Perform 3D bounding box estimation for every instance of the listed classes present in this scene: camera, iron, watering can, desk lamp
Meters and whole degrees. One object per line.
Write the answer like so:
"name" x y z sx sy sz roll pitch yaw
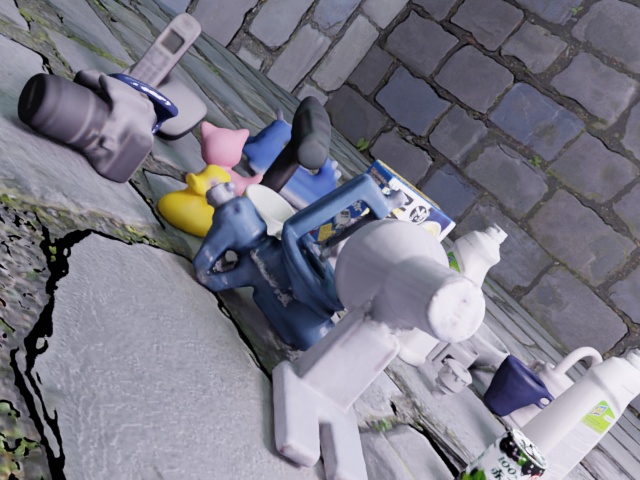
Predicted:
"camera" -0.278 -0.158 0.682 0.137 0.100 0.142 22 23 -53
"iron" -0.041 -0.157 1.225 0.259 0.141 0.118 36 14 -20
"watering can" 0.450 0.282 1.062 0.101 0.194 0.172 25 21 -48
"desk lamp" 0.057 0.093 0.558 0.118 0.213 0.203 36 14 -18

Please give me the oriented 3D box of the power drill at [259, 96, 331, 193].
"power drill" -0.057 -0.154 1.030 0.076 0.208 0.229 34 15 -25

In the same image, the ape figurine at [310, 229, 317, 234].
"ape figurine" 0.009 0.003 0.963 0.077 0.092 0.076 46 14 20

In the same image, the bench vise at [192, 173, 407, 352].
"bench vise" -0.023 -0.004 0.631 0.208 0.219 0.121 35 15 -22

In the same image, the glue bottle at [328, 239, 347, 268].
"glue bottle" 0.018 0.027 0.745 0.037 0.173 0.078 38 14 -9

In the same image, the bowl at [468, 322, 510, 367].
"bowl" 0.296 0.200 1.158 0.168 0.074 0.167 38 14 -11

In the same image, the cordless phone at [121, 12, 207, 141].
"cordless phone" -0.241 -0.274 0.963 0.147 0.185 0.094 40 14 -4

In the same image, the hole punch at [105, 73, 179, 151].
"hole punch" -0.276 -0.200 0.836 0.109 0.091 0.100 29 18 -40

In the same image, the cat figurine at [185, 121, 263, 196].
"cat figurine" -0.143 -0.116 0.876 0.127 0.117 0.067 44 14 13

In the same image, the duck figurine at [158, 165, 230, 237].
"duck figurine" -0.148 -0.057 0.744 0.077 0.086 0.105 46 15 22

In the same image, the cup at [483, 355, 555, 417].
"cup" 0.348 0.276 1.017 0.117 0.095 0.092 42 14 8
